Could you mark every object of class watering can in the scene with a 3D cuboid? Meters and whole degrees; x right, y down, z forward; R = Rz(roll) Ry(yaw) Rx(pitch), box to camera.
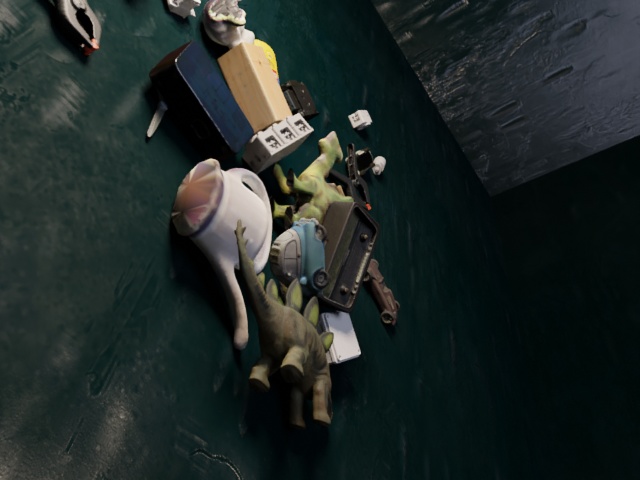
[{"bbox_3d":[-0.168,0.002,0.933,0.103,0.355,0.221,-16,-37,30],"label":"watering can"}]

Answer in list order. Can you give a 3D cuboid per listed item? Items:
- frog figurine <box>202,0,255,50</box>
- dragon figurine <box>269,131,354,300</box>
[{"bbox_3d":[-0.227,-0.518,1.283,0.123,0.139,0.156,-31,-19,-16],"label":"frog figurine"},{"bbox_3d":[0.004,-0.060,1.195,0.242,0.414,0.121,8,-14,-35],"label":"dragon figurine"}]
